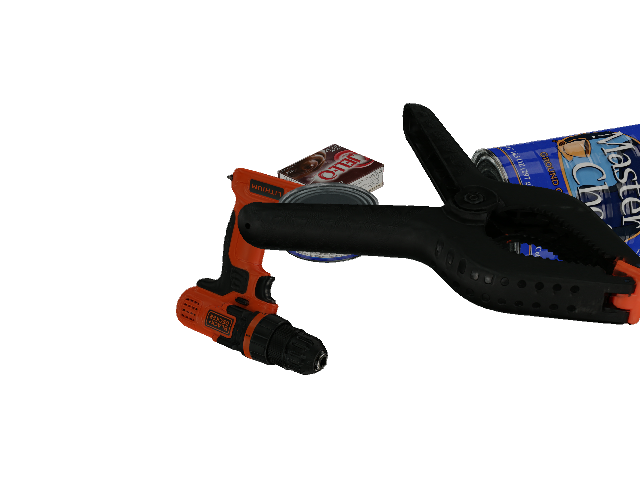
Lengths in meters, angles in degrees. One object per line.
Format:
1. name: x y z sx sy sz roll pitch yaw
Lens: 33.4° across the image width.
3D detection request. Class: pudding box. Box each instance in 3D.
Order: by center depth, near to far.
1. pudding box: 0.014 -0.081 1.395 0.090 0.039 0.113 25 42 37

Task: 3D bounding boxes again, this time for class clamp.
1. clamp: 0.071 -0.006 0.572 0.164 0.036 0.210 -30 45 -33

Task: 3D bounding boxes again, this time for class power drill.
1. power drill: -0.052 0.030 1.096 0.185 0.188 0.057 19 3 29

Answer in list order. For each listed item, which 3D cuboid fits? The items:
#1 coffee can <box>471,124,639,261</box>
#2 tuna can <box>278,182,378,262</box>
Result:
1. coffee can: 0.193 -0.029 0.794 0.140 0.103 0.103 -10 1 -8
2. tuna can: 0.007 -0.016 0.903 0.086 0.034 0.086 -2 29 1
